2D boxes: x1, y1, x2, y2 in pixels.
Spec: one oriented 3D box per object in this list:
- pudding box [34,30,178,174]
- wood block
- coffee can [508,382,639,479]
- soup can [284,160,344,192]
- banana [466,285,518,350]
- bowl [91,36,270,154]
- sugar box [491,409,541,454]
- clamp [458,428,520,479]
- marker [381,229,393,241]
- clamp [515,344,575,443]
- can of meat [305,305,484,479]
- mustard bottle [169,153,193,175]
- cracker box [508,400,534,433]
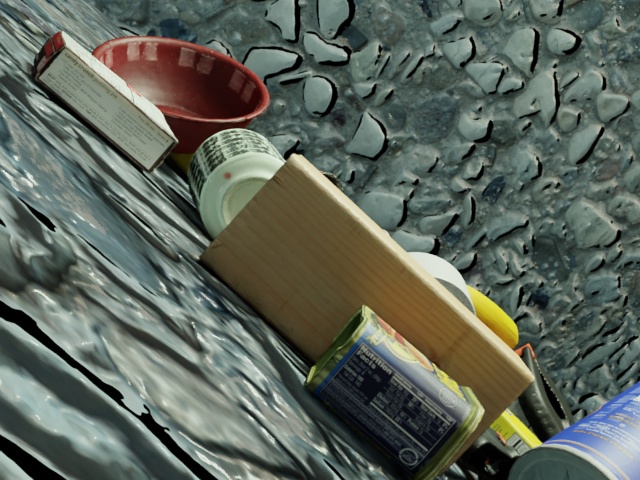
[{"bbox_3d":[-0.166,-0.107,0.817,0.113,0.039,0.090,39,5,-23],"label":"pudding box"},{"bbox_3d":[0.030,0.045,0.705,0.206,0.091,0.090,43,5,-1],"label":"wood block"},{"bbox_3d":[0.205,0.154,0.690,0.140,0.103,0.103,-21,53,-36],"label":"coffee can"},{"bbox_3d":[-0.036,-0.045,1.071,0.102,0.068,0.068,20,-13,40],"label":"soup can"},{"bbox_3d":[0.191,0.094,1.226,0.070,0.037,0.197,27,-7,28],"label":"banana"},{"bbox_3d":[-0.129,-0.124,0.957,0.162,0.055,0.162,13,31,-8],"label":"bowl"},{"bbox_3d":[0.191,0.206,0.950,0.176,0.048,0.093,43,3,29],"label":"sugar box"},{"bbox_3d":[0.144,0.182,0.785,0.120,0.039,0.171,54,6,6],"label":"clamp"},{"bbox_3d":[0.069,0.038,0.791,0.121,0.020,0.020,53,-3,-36],"label":"marker"},{"bbox_3d":[0.248,0.206,1.082,0.164,0.036,0.210,31,33,-52],"label":"clamp"},{"bbox_3d":[0.040,0.086,0.612,0.084,0.057,0.102,40,2,1],"label":"can of meat"},{"bbox_3d":[-0.101,-0.078,1.019,0.096,0.058,0.192,13,25,-51],"label":"mustard bottle"},{"bbox_3d":[0.210,0.185,1.216,0.213,0.072,0.164,42,4,-24],"label":"cracker box"}]
